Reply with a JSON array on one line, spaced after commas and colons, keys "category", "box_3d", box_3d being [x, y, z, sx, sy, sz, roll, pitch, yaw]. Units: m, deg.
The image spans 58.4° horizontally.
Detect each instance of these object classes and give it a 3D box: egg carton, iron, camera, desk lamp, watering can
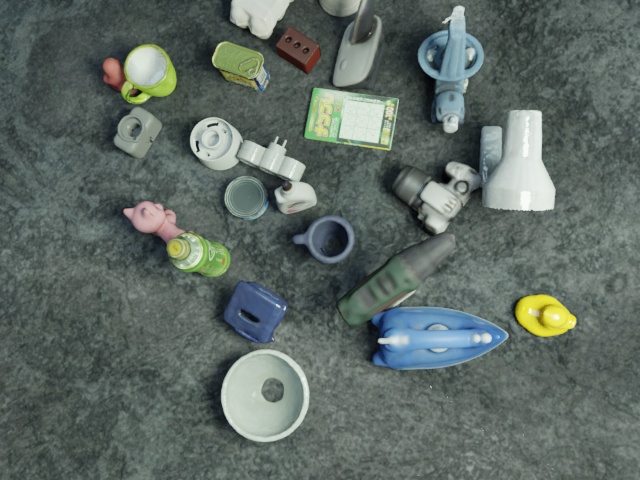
[{"category": "egg carton", "box_3d": [-0.116, -0.499, 1.193, 0.107, 0.069, 0.150, 31, 87, 9]}, {"category": "iron", "box_3d": [0.220, 0.177, 1.033, 0.258, 0.141, 0.119, -3, 82, 6]}, {"category": "camera", "box_3d": [0.215, -0.098, 1.090, 0.136, 0.101, 0.143, 36, 88, 9]}, {"category": "desk lamp", "box_3d": [0.344, -0.135, 1.023, 0.118, 0.213, 0.203, 2, 83, 7]}, {"category": "watering can", "box_3d": [0.029, -0.526, 1.118, 0.173, 0.194, 0.101, -39, 80, 0]}]

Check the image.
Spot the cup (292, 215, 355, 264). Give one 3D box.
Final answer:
[{"category": "cup", "box_3d": [0.010, 0.004, 1.102, 0.117, 0.095, 0.092, -2, 82, 6]}]

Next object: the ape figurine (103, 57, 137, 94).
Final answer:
[{"category": "ape figurine", "box_3d": [-0.419, -0.350, 1.195, 0.077, 0.092, 0.076, -17, 81, 4]}]

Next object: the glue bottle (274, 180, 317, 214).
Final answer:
[{"category": "glue bottle", "box_3d": [-0.053, -0.087, 1.080, 0.078, 0.173, 0.037, -21, 81, 3]}]

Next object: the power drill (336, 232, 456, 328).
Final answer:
[{"category": "power drill", "box_3d": [0.135, 0.070, 1.022, 0.229, 0.208, 0.075, -37, 80, 1]}]

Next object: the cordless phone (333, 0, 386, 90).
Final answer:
[{"category": "cordless phone", "box_3d": [0.072, -0.380, 1.099, 0.094, 0.185, 0.148, 11, 84, 8]}]

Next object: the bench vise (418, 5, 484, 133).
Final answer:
[{"category": "bench vise", "box_3d": [0.254, -0.315, 1.053, 0.121, 0.220, 0.207, -17, 81, 4]}]

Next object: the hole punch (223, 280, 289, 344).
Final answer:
[{"category": "hole punch", "box_3d": [-0.125, 0.141, 1.100, 0.108, 0.091, 0.101, 29, 87, 9]}]

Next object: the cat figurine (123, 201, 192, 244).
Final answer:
[{"category": "cat figurine", "box_3d": [-0.318, -0.029, 1.129, 0.127, 0.118, 0.067, 42, 89, 10]}]

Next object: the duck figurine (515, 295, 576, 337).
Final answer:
[{"category": "duck figurine", "box_3d": [0.414, 0.138, 1.046, 0.104, 0.086, 0.077, 17, 85, 8]}]

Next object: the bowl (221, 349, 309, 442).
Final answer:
[{"category": "bowl", "box_3d": [-0.098, 0.291, 1.086, 0.167, 0.075, 0.167, -1, 83, 6]}]
